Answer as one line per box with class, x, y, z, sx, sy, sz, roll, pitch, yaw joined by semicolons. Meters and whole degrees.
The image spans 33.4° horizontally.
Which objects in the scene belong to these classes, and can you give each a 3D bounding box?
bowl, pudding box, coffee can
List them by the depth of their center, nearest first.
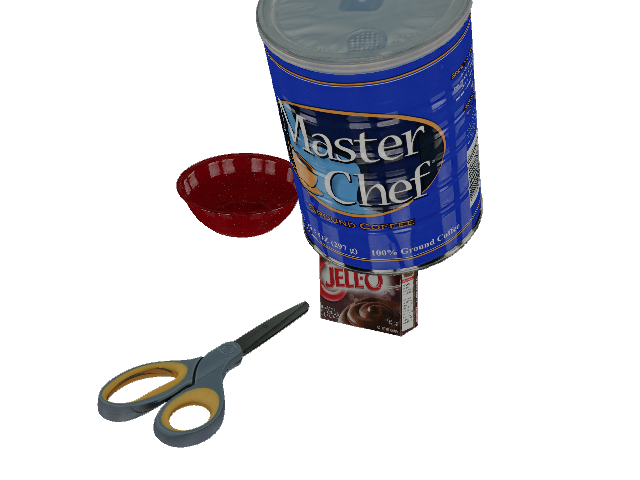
coffee can;0.030;-0.066;0.550;0.103;0.102;0.140;0;-44;12
pudding box;0.051;0.048;1.160;0.114;0.090;0.039;9;18;35
bowl;-0.097;-0.050;1.324;0.162;0.055;0.162;0;31;0

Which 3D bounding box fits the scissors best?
scissors;-0.062;0.096;0.775;0.201;0.016;0.096;-18;36;-33
